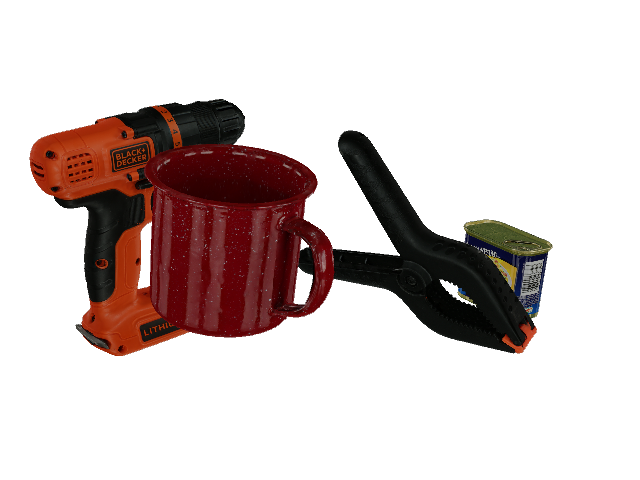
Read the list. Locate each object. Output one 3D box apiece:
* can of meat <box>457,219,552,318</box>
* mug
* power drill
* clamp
[{"bbox_3d":[0.203,0.033,1.188,0.057,0.084,0.102,-10,24,-36],"label":"can of meat"},{"bbox_3d":[-0.042,0.004,0.582,0.117,0.081,0.093,21,27,29],"label":"mug"},{"bbox_3d":[-0.135,-0.014,0.857,0.184,0.188,0.057,-18,25,-34],"label":"power drill"},{"bbox_3d":[0.077,0.013,0.835,0.210,0.165,0.036,30,51,17],"label":"clamp"}]
